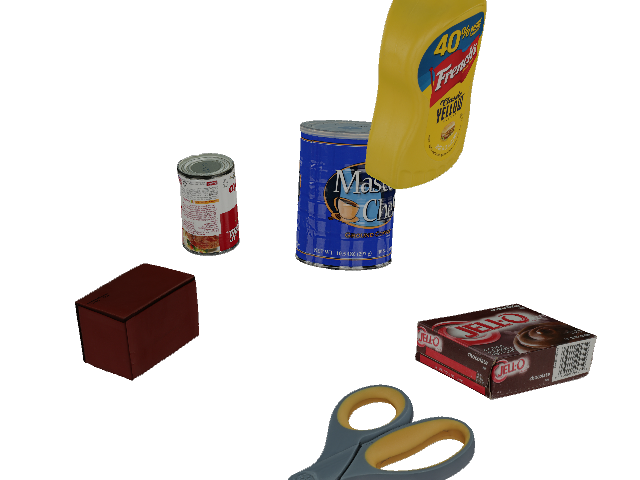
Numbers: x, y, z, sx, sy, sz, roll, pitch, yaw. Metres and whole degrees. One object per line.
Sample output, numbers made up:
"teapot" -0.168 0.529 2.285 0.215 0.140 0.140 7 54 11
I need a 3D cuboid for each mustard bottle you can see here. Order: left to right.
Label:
"mustard bottle" 0.082 -0.136 0.788 0.058 0.192 0.096 33 47 30

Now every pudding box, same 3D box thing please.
"pudding box" 0.145 0.085 0.843 0.113 0.039 0.090 -5 18 -35

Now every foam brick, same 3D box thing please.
"foam brick" -0.135 0.058 0.795 0.053 0.051 0.078 14 30 33

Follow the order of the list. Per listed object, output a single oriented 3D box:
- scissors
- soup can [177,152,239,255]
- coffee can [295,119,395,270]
"scissors" -0.009 0.129 0.615 0.201 0.016 0.096 -11 30 -18
"soup can" -0.131 -0.043 1.243 0.068 0.102 0.068 -1 28 0
"coffee can" 0.027 -0.049 1.106 0.103 0.140 0.103 3 13 -1
